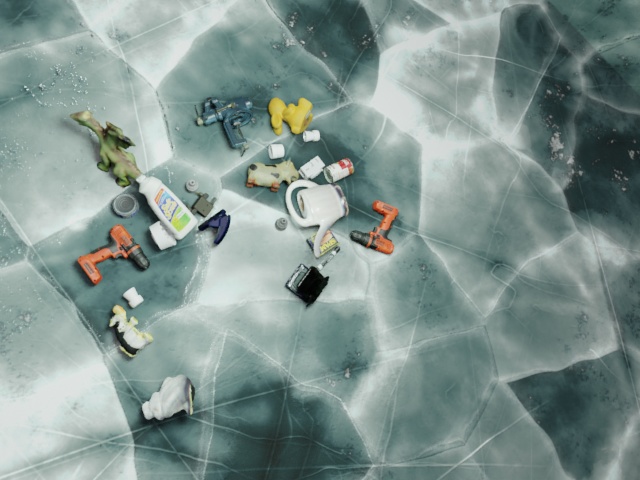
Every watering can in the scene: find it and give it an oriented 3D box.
[{"bbox_3d":[0.006,-0.097,1.920,0.225,0.101,0.354,-15,59,-18],"label":"watering can"}]

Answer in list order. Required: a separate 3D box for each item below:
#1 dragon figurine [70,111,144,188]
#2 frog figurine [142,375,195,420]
[{"bbox_3d":[-0.668,-0.289,1.741,0.410,0.239,0.124,38,66,-1],"label":"dragon figurine"},{"bbox_3d":[-0.487,0.502,1.645,0.159,0.119,0.141,-4,45,-8],"label":"frog figurine"}]
